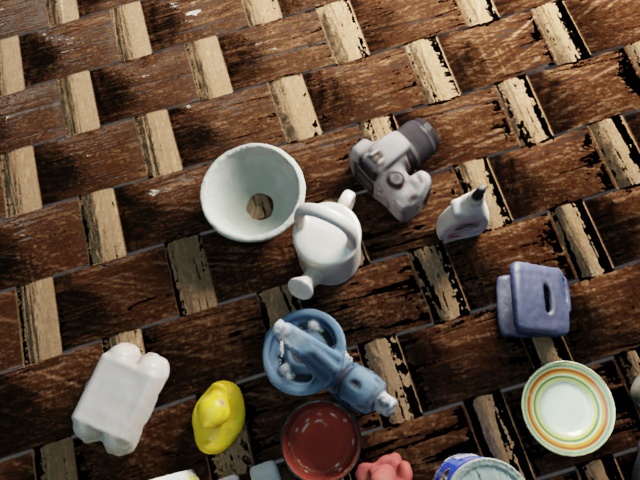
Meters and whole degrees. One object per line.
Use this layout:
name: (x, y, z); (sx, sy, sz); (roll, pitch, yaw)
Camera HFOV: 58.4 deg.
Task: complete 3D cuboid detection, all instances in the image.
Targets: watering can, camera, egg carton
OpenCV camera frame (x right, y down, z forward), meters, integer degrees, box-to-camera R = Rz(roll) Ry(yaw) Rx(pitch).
watering can: (0.010, 0.004, 0.830); (0.101, 0.194, 0.173); (2, 72, 4)
camera: (0.135, -0.127, 0.915); (0.137, 0.101, 0.143); (-39, 74, -9)
egg carton: (-0.290, 0.230, 0.838); (0.107, 0.069, 0.150); (19, 74, 9)

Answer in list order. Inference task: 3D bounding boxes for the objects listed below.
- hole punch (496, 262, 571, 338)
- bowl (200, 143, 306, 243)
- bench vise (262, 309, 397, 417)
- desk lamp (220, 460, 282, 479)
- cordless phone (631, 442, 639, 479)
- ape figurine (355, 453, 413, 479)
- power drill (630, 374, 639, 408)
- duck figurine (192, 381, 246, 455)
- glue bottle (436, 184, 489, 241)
hole punch: (0.318, 0.088, 0.842); (0.101, 0.091, 0.108); (0, 72, 3)
bowl: (-0.103, -0.065, 0.921); (0.167, 0.075, 0.167); (-1, 72, 3)
bench vise: (0.012, 0.156, 0.768); (0.207, 0.220, 0.121); (13, 73, 7)
desk lamp: (-0.086, 0.393, 0.700); (0.118, 0.213, 0.203); (-21, 72, -3)
cordless phone: (0.493, 0.303, 0.714); (0.147, 0.185, 0.094); (1, 72, 3)
ape figurine: (0.086, 0.326, 0.776); (0.077, 0.092, 0.076); (14, 73, 8)
power drill: (0.495, 0.199, 0.735); (0.229, 0.208, 0.076); (42, 79, 14)
duck figurine: (-0.150, 0.252, 0.816); (0.077, 0.086, 0.104); (11, 73, 7)
glue bottle: (0.219, -0.043, 0.846); (0.078, 0.173, 0.037); (-13, 72, -1)
